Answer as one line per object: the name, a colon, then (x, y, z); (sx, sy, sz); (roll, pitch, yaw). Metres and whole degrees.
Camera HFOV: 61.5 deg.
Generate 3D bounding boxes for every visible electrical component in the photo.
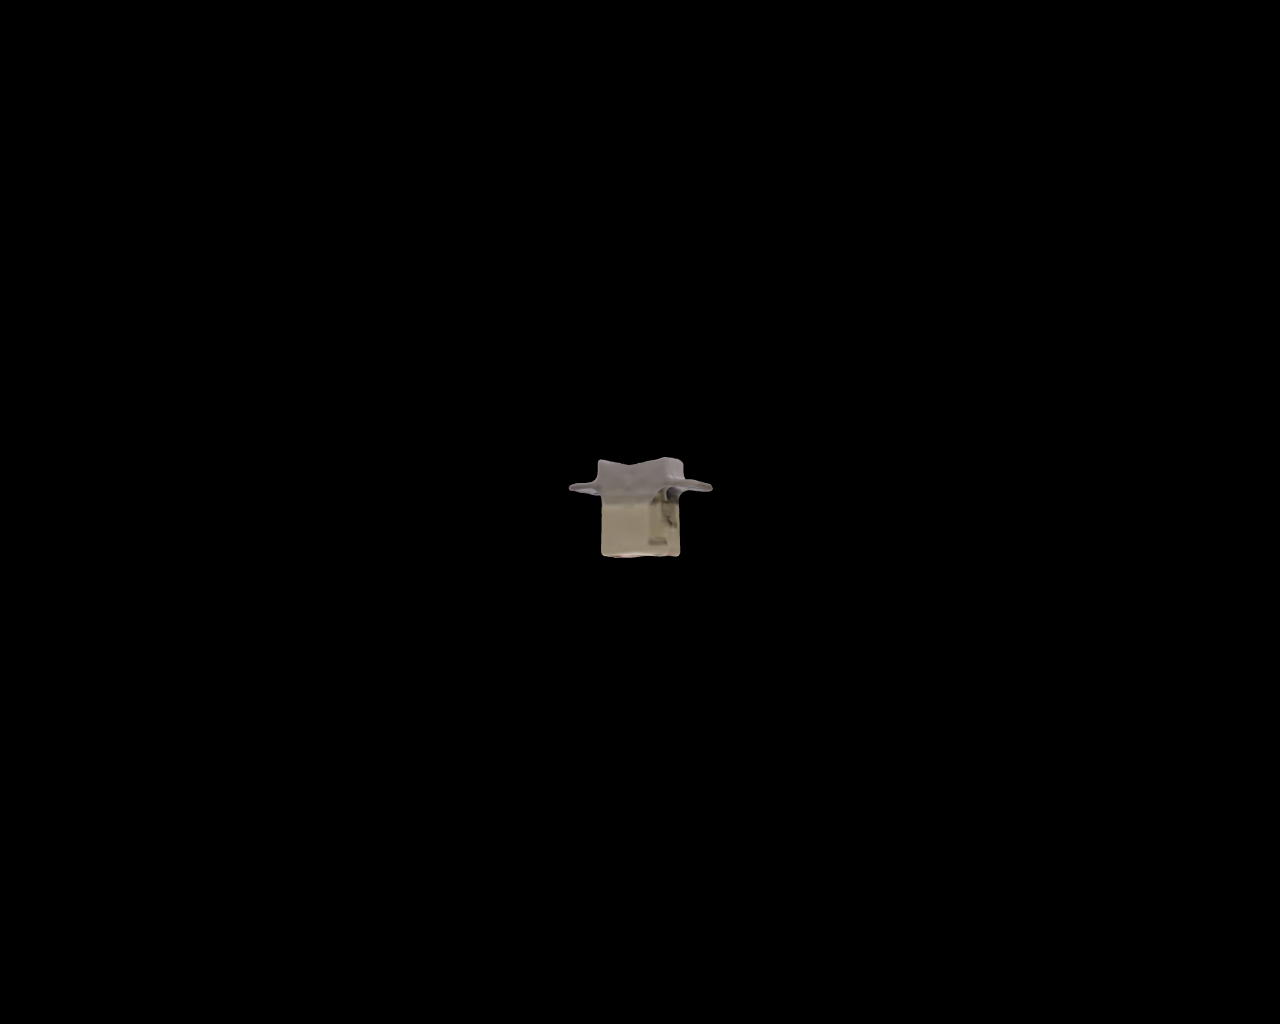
electrical component: (0.001, -0.003, 0.650); (0.081, 0.063, 0.042); (-1, -4, 20)
